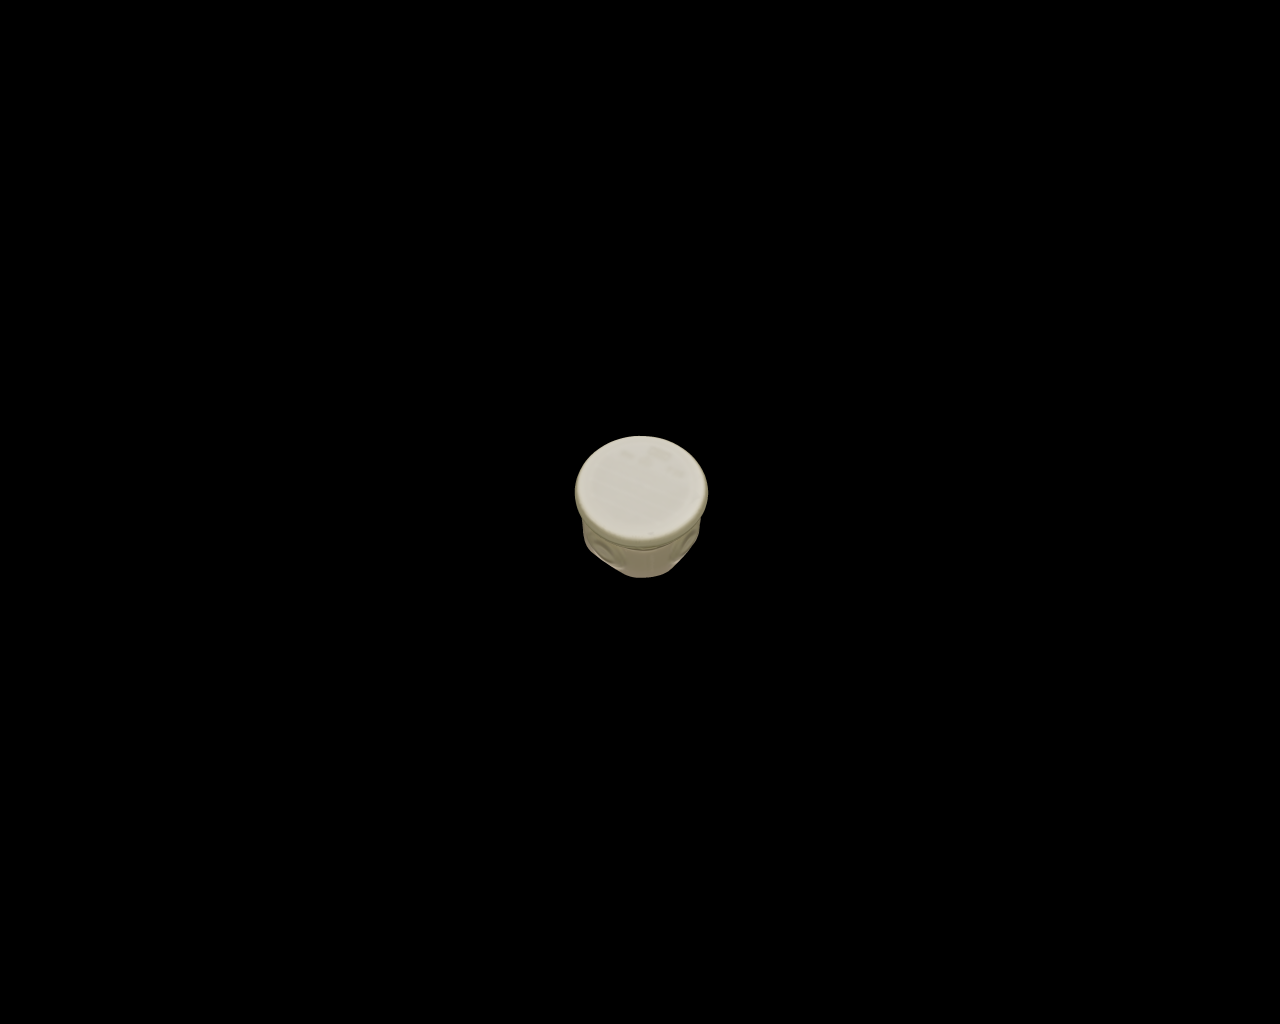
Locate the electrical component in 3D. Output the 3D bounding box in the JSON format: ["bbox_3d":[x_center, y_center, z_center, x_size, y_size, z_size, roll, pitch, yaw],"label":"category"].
[{"bbox_3d":[0.001,-0.003,0.650,0.080,0.080,0.050,0,-34,0],"label":"electrical component"}]
